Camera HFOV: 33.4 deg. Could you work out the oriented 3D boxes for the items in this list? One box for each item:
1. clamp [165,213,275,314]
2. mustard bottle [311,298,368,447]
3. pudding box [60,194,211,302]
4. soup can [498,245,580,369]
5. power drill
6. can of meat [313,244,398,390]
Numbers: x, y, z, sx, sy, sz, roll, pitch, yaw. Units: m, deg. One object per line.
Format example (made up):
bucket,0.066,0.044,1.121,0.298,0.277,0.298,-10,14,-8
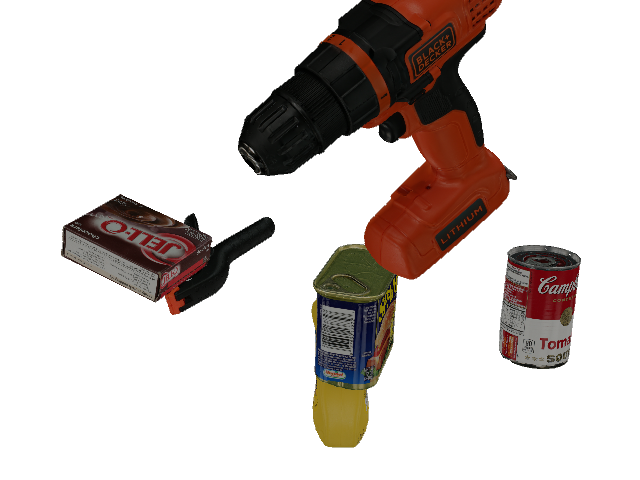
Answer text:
clamp,-0.125,0.021,1.242,0.120,0.039,0.171,-7,37,21
mustard bottle,0.021,0.107,1.046,0.058,0.192,0.096,2,37,2
pudding box,-0.174,0.006,1.010,0.114,0.039,0.089,22,30,18
soup can,0.207,0.063,1.013,0.068,0.102,0.068,2,17,-1
power drill,0.046,-0.059,0.646,0.057,0.184,0.187,41,-16,36
can of meat,0.030,0.061,0.864,0.057,0.084,0.102,8,23,14
